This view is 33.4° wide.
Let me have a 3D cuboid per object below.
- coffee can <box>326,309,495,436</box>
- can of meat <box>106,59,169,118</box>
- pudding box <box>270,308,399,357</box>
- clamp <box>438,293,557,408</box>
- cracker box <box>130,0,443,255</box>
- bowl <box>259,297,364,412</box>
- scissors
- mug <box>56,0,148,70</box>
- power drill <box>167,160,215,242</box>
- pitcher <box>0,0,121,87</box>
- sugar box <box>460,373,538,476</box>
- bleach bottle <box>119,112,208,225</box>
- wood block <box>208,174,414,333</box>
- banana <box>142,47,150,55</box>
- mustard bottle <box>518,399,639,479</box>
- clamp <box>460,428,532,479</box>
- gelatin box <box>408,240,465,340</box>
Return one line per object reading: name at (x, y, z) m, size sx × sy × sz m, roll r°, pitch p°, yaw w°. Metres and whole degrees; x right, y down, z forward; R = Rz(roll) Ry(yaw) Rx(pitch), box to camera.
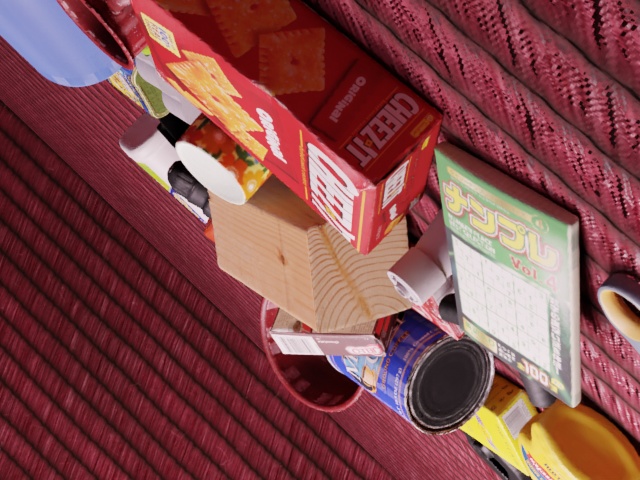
coffee can at (0.082, 0.109, 1.018) m, size 0.140 × 0.102 × 0.102 m, roll 30°, pitch 162°, yaw 53°
can of meat at (-0.184, -0.177, 1.053) m, size 0.084 × 0.057 × 0.102 m, roll 38°, pitch 169°, yaw 20°
pudding box at (0.018, 0.061, 0.994) m, size 0.114 × 0.090 × 0.039 m, roll -1°, pitch 141°, yaw 28°
clamp at (0.139, 0.063, 0.805) m, size 0.120 × 0.039 × 0.171 m, roll 35°, pitch 161°, yaw 18°
cracker box at (-0.026, -0.097, 0.719) m, size 0.214 × 0.072 × 0.164 m, roll 42°, pitch 170°, yaw 11°
bowl at (0.008, 0.103, 1.163) m, size 0.162 × 0.055 × 0.162 m, roll 19°, pitch 118°, yaw 40°
scissors at (0.201, 0.071, 0.665) m, size 0.096 × 0.016 × 0.202 m, roll 44°, pitch 170°, yaw 12°
mug at (-0.138, -0.186, 0.773) m, size 0.093 × 0.081 × 0.117 m, roll 48°, pitch 169°, yaw -16°
power drill at (-0.094, -0.022, 1.232) m, size 0.184 × 0.057 × 0.188 m, roll 33°, pitch 172°, yaw -2°
pitcher at (-0.238, -0.235, 0.891) m, size 0.145 × 0.149 × 0.243 m, roll 26°, pitch 168°, yaw 15°
sugar box at (0.153, 0.161, 1.088) m, size 0.176 × 0.048 × 0.093 m, roll 25°, pitch 151°, yaw 54°
bleach bottle at (-0.143, -0.054, 1.360) m, size 0.250 × 0.068 × 0.103 m, roll 48°, pitch 171°, yaw -27°
wood block at (-0.015, 0.000, 0.919) m, size 0.206 × 0.090 × 0.091 m, roll 27°, pitch 127°, yaw 59°
banana at (-0.057, -0.114, 0.853) m, size 0.198 × 0.037 × 0.070 m, roll 40°, pitch 163°, yaw -1°
mustard bottle at (0.221, 0.194, 0.943) m, size 0.096 × 0.058 × 0.191 m, roll 41°, pitch 170°, yaw 12°
clamp at (0.198, 0.230, 1.226) m, size 0.210 × 0.036 × 0.165 m, roll 51°, pitch 166°, yaw -27°
gelatin box at (0.090, 0.040, 0.921) m, size 0.073 × 0.030 × 0.089 m, roll 35°, pitch 166°, yaw 44°
